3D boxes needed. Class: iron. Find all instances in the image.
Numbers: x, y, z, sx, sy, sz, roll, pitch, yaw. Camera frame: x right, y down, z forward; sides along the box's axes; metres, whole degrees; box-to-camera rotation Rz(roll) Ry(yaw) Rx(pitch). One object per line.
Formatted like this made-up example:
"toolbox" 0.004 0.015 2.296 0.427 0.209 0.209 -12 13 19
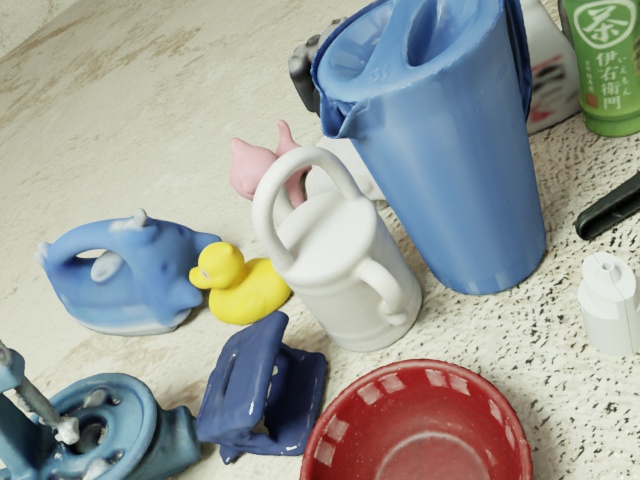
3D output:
"iron" -0.250 0.032 0.670 0.257 0.142 0.118 -11 46 25

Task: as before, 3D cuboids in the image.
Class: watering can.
"watering can" 0.003 0.003 0.489 0.172 0.195 0.101 7 55 38

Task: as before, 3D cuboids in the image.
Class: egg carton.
"egg carton" 0.056 -0.080 0.631 0.150 0.070 0.107 -11 46 25

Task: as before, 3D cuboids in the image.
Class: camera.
"camera" 0.017 -0.223 0.771 0.142 0.101 0.137 -6 48 29

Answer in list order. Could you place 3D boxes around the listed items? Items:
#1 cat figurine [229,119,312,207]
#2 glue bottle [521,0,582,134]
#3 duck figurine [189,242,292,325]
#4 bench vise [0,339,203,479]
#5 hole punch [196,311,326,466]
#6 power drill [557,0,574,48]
"cat figurine" -0.058 -0.085 0.674 0.067 0.118 0.128 4 53 36
"glue bottle" 0.208 -0.186 0.553 0.078 0.174 0.037 -28 41 8
"duck figurine" -0.086 0.036 0.600 0.104 0.086 0.077 -19 43 18
"bench vise" -0.228 0.175 0.456 0.207 0.220 0.121 -43 41 -10
"hole punch" -0.060 0.126 0.492 0.100 0.091 0.108 -10 46 26
"power drill" 0.288 -0.306 0.589 0.229 0.209 0.075 -33 41 2
